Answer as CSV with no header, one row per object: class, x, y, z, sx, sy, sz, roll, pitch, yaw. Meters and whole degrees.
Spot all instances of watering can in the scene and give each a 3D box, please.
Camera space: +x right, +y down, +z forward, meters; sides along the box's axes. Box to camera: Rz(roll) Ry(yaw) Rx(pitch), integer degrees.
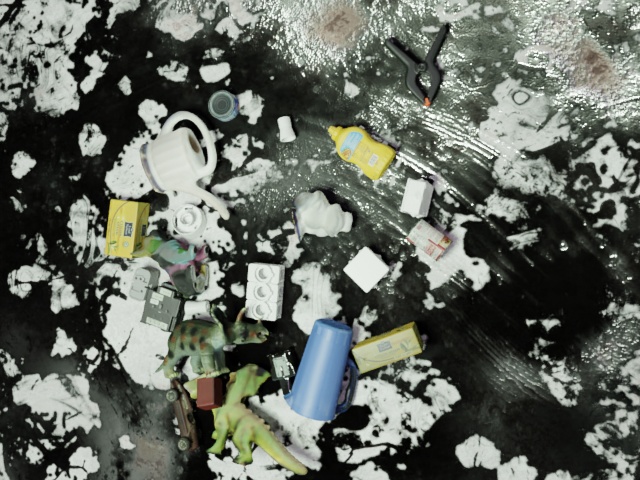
watering can,-0.394,-0.197,1.489,0.223,0.349,0.104,-19,-7,14

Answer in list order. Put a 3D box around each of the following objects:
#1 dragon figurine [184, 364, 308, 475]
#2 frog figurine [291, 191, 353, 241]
dragon figurine,-0.200,0.467,1.414,0.411,0.244,0.121,7,-8,21
frog figurine,0.004,-0.070,1.389,0.159,0.135,0.125,-10,26,-4
